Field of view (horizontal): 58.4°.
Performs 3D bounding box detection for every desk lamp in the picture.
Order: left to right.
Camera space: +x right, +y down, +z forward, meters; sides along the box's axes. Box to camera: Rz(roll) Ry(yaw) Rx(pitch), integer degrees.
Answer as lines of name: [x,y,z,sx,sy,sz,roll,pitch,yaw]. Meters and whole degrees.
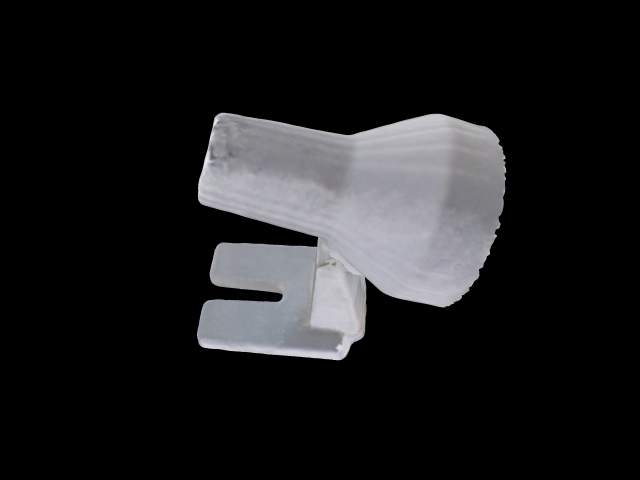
desk lamp: [0.004,0.001,0.400,0.203,0.214,0.118,3,55,2]
